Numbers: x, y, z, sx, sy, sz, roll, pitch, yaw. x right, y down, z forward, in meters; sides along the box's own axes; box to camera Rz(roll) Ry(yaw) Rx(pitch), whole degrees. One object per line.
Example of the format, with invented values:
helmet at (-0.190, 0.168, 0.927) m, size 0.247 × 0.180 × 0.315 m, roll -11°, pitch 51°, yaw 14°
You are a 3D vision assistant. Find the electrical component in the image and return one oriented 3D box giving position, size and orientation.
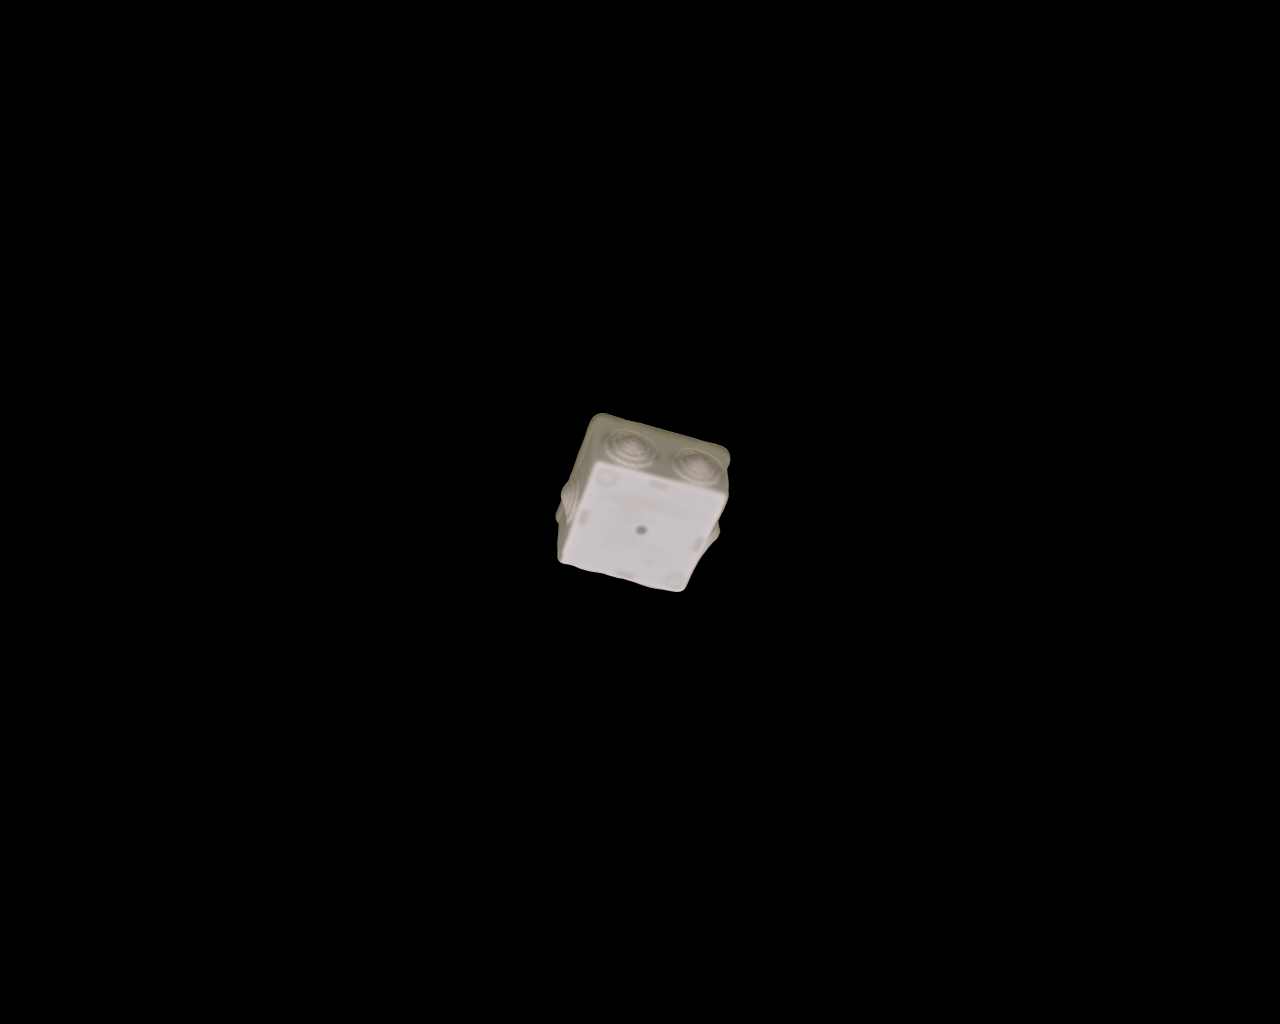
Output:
electrical component at (0.001, -0.003, 0.650) m, size 0.100 × 0.099 × 0.048 m, roll 15°, pitch 36°, yaw -11°
